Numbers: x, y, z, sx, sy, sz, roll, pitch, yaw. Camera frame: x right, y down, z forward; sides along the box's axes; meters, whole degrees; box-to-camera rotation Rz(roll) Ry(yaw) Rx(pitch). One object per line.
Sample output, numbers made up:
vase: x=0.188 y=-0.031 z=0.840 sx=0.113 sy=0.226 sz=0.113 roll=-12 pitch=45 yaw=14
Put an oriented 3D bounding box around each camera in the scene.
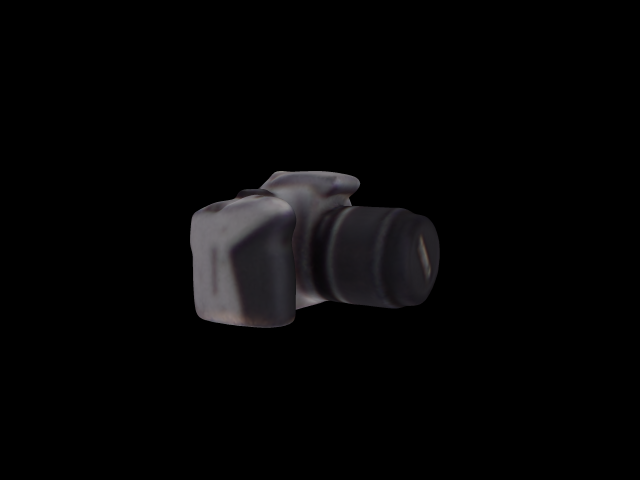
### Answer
camera: x=0.004 y=0.001 z=0.400 sx=0.136 sy=0.101 sz=0.144 roll=3 pitch=6 yaw=34
